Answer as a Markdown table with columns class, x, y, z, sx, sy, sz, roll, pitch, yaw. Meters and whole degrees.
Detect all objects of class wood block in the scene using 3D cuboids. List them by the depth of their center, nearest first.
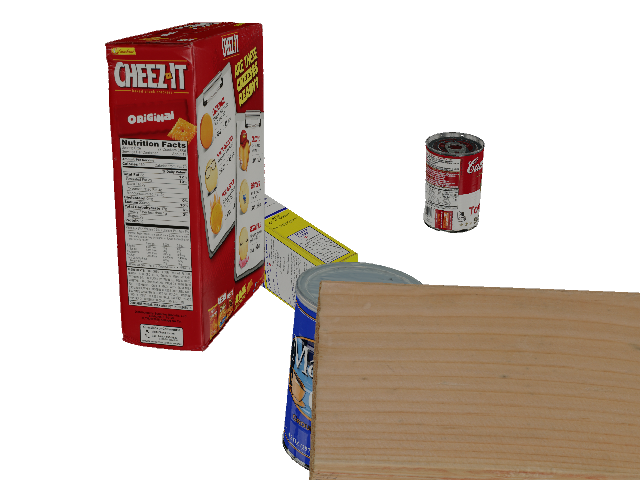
| class | x | y | z | sx | sy | sz | roll | pitch | yaw |
| --- | --- | --- | --- | --- | --- | --- | --- | --- | --- |
| wood block | 0.099 | 0.079 | 0.524 | 0.206 | 0.091 | 0.090 | 2 | -23 | -1 |

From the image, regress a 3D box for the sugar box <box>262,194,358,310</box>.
| class | x | y | z | sx | sy | sz | roll | pitch | yaw |
| --- | --- | --- | --- | --- | --- | --- | --- | --- | --- |
| sugar box | -0.032 | 0.019 | 1.133 | 0.048 | 0.093 | 0.176 | -25 | 42 | -29 |

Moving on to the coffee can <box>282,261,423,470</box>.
| class | x | y | z | sx | sy | sz | roll | pitch | yaw |
| --- | --- | --- | --- | --- | --- | --- | --- | --- | --- |
| coffee can | 0.026 | 0.100 | 0.839 | 0.103 | 0.140 | 0.103 | 5 | 22 | -2 |

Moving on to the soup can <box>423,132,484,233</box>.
| class | x | y | z | sx | sy | sz | roll | pitch | yaw |
| --- | --- | --- | --- | --- | --- | --- | --- | --- | --- |
| soup can | 0.156 | -0.068 | 1.257 | 0.068 | 0.102 | 0.068 | 0 | 26 | 0 |

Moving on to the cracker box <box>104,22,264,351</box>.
| class | x | y | z | sx | sy | sz | roll | pitch | yaw |
| --- | --- | --- | --- | --- | --- | --- | --- | --- | --- |
| cracker box | -0.094 | -0.047 | 0.787 | 0.072 | 0.214 | 0.164 | 3 | 16 | 12 |
